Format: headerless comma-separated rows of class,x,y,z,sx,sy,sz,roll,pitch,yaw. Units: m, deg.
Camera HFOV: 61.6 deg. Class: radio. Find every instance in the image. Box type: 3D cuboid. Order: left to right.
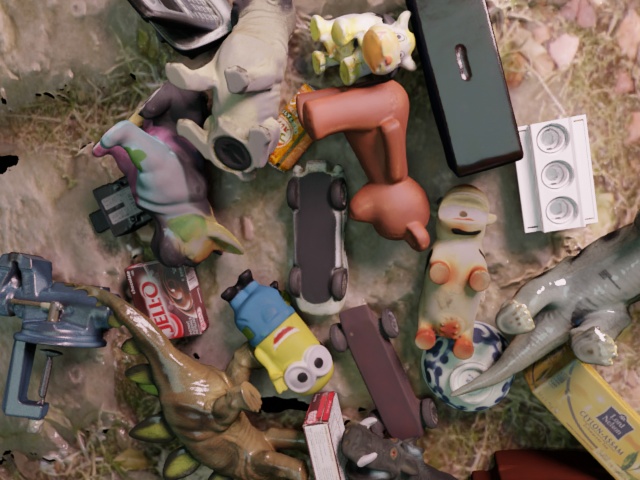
radio,0.153,-0.189,0.592,0.073,0.131,0.229,-14,96,12

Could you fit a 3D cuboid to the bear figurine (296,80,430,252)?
bear figurine,0.054,-0.078,0.616,0.132,0.120,0.195,-11,114,-4

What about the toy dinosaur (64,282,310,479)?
toy dinosaur,-0.157,0.226,0.724,0.199,0.105,0.471,-27,100,15

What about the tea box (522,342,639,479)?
tea box,0.328,0.203,0.645,0.169,0.098,0.068,45,105,-1

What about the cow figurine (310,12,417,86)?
cow figurine,0.059,-0.212,0.587,0.098,0.168,0.068,-17,119,-19

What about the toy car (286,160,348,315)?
toy car,-0.001,-0.002,0.693,0.074,0.056,0.201,2,98,16

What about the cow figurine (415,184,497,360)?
cow figurine,0.164,0.027,0.644,0.086,0.127,0.194,7,115,8

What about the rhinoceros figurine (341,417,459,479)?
rhinoceros figurine,0.103,0.304,0.690,0.190,0.073,0.112,35,123,-11

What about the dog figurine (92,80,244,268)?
dog figurine,-0.169,-0.074,0.686,0.219,0.109,0.191,51,62,-23

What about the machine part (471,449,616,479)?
machine part,0.297,0.376,0.686,0.202,0.087,0.200,-3,99,13

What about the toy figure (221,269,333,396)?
toy figure,-0.052,0.123,0.712,0.082,0.089,0.180,-44,82,11

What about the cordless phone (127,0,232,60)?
cordless phone,-0.190,-0.284,0.614,0.089,0.184,0.146,-37,92,19

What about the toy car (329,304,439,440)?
toy car,0.084,0.174,0.708,0.089,0.053,0.202,-21,99,24

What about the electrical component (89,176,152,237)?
electrical component,-0.275,-0.045,0.741,0.119,0.048,0.074,-20,95,12

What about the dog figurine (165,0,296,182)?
dog figurine,-0.074,-0.185,0.641,0.121,0.190,0.172,18,138,13

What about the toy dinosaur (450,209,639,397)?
toy dinosaur,0.325,0.048,0.597,0.405,0.192,0.131,-37,72,32

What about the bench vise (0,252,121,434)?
bench vise,-0.399,0.142,0.748,0.224,0.129,0.240,8,82,-11
